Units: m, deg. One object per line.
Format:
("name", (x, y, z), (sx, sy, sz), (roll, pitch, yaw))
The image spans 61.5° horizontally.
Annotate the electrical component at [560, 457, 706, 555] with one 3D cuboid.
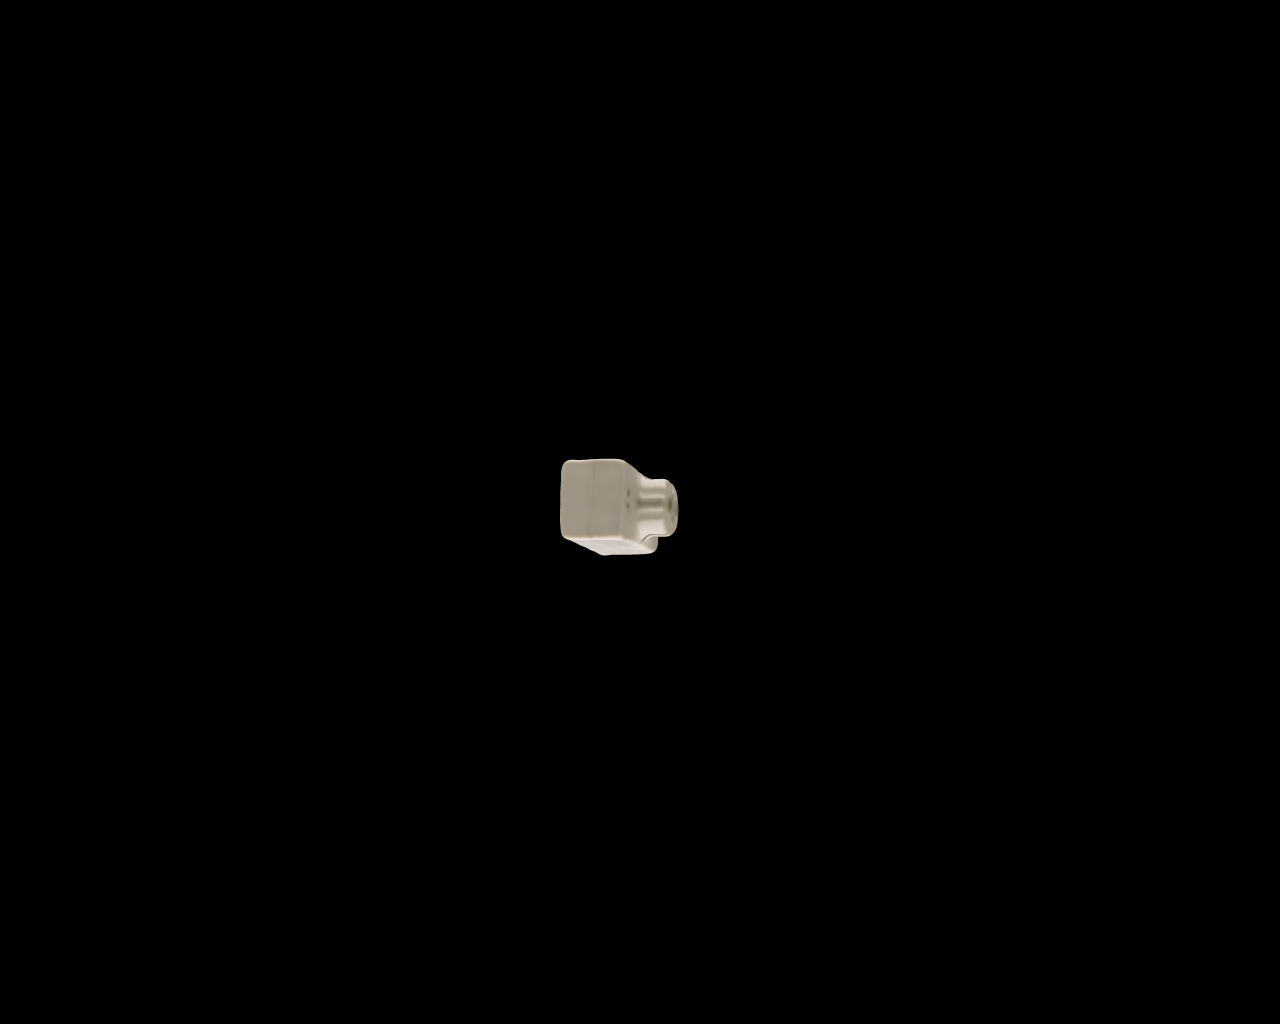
("electrical component", (0.001, -0.003, 0.650), (0.076, 0.047, 0.083), (-3, -10, 15))
